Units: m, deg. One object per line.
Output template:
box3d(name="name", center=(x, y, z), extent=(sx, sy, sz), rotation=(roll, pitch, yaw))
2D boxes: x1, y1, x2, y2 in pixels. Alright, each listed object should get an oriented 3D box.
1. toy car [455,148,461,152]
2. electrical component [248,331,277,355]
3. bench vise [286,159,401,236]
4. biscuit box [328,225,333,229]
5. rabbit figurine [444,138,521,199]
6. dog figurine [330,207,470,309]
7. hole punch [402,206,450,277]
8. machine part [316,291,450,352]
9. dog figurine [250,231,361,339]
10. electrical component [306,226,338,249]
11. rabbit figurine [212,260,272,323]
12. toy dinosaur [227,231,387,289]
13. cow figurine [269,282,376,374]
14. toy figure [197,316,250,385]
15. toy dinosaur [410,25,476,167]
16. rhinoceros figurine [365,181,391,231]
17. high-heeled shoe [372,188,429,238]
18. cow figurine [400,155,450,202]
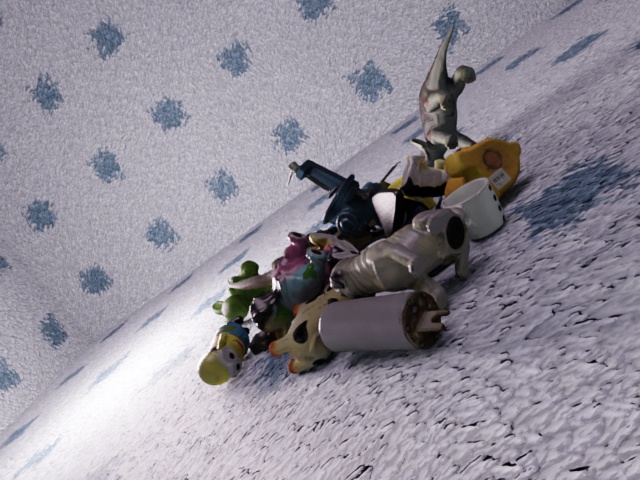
box3d(name="toy car", center=(0.293, -0.152, 1.283), extent=(0.202, 0.056, 0.073), rotation=(-32, 18, 27))
box3d(name="electrical component", center=(-0.112, 0.192, 1.113), extent=(0.078, 0.045, 0.102), rotation=(-29, 13, 28))
box3d(name="bench vise", center=(0.047, -0.107, 1.142), extent=(0.224, 0.241, 0.128), rotation=(-53, -8, -45))
box3d(name="biscuit box", center=(0.092, -0.046, 1.429), extent=(0.203, 0.062, 0.059), rotation=(-43, 14, -29))
box3d(name="rabbit figurine", center=(0.297, -0.127, 1.027), extent=(0.162, 0.122, 0.173), rotation=(-47, -5, -21))
box3d(name="dog figurine", center=(0.117, 0.020, 0.825), extent=(0.191, 0.121, 0.172), rotation=(1, 36, 49))
box3d(name="hole punch", center=(0.170, 0.009, 0.916), extent=(0.116, 0.092, 0.142), rotation=(-39, 14, 7))
box3d(name="machine part", center=(0.078, 0.115, 0.743), extent=(0.243, 0.079, 0.079), rotation=(-16, 23, 50))
box3d(name="dog figurine", center=(-0.034, 0.098, 1.025), extent=(0.191, 0.109, 0.219), rotation=(4, -62, -43))
box3d(name="electrical component", center=(-0.002, -0.003, 1.114), extent=(0.063, 0.021, 0.094), rotation=(-12, 15, 30))
box3d(name="rabbit figurine", center=(-0.210, 0.151, 1.381), extent=(0.159, 0.121, 0.170), rotation=(-39, 7, 26))
box3d(name="toy dinosaur", center=(-0.031, 0.051, 1.223), extent=(0.472, 0.105, 0.198), rotation=(-17, 13, 15))
box3d(name="cow figurine", center=(0.012, 0.127, 0.906), extent=(0.127, 0.085, 0.195), rotation=(-24, 20, 39))
box3d(name="toy figure", center=(-0.195, 0.232, 1.119), extent=(0.089, 0.082, 0.180), rotation=(-45, 13, 17))
box3d(name="toy dinosaur", center=(0.300, -0.324, 1.356), extent=(0.131, 0.404, 0.192), rotation=(-13, 22, -25))
box3d(name="rhinoceros figurine", center=(0.121, -0.062, 1.316), extent=(0.190, 0.073, 0.112), rotation=(-41, -9, 1))
box3d(name="high-heeled shoe", center=(0.175, -0.060, 1.031), extent=(0.145, 0.086, 0.248), rotation=(-23, -12, -10))
box3d(name="cow figurine", center=(0.255, -0.123, 1.147), extent=(0.068, 0.167, 0.098), rotation=(-144, 65, -76))
